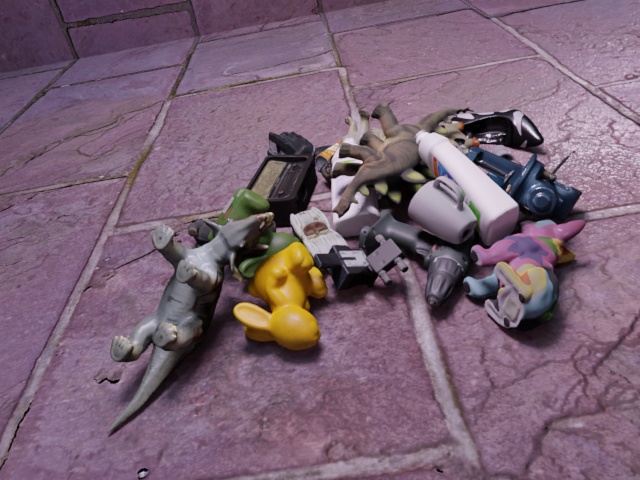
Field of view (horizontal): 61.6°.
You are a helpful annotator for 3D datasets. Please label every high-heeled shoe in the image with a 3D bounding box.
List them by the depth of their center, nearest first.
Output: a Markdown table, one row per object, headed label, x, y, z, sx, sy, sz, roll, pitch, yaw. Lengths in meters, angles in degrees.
| label | x | y | z | sx | sy | sz | roll | pitch | yaw |
| --- | --- | --- | --- | --- | --- | --- | --- | --- | --- |
| high-heeled shoe | 0.414 | -0.262 | 1.320 | 0.145 | 0.086 | 0.249 | -23 | 32 | -12 |

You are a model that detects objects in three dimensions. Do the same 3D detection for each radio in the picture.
| label | x | y | z | sx | sy | sz | roll | pitch | yaw |
| --- | --- | --- | --- | --- | --- | --- | --- | --- | --- |
| radio | -0.090 | -0.121 | 1.262 | 0.131 | 0.073 | 0.230 | -1 | 36 | 15 |

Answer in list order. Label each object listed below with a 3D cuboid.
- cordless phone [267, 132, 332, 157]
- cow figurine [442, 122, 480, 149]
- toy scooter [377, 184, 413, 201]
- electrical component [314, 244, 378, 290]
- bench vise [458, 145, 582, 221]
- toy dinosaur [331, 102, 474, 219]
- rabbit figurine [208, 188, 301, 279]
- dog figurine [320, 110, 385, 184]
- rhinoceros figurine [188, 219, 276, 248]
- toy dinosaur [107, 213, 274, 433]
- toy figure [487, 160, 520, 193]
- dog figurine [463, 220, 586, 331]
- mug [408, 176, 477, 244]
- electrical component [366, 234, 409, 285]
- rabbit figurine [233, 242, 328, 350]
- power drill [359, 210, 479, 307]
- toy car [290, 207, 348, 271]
| label | x | y | z | sx | sy | sz | roll | pitch | yaw |
| --- | --- | --- | --- | --- | --- | --- | --- | --- | --- |
| cordless phone | -0.036 | -0.246 | 1.439 | 0.184 | 0.088 | 0.147 | -15 | 32 | -26 |
| cow figurine | 0.305 | -0.209 | 1.269 | 0.127 | 0.085 | 0.195 | -7 | 37 | -4 |
| toy scooter | 0.135 | -0.137 | 1.223 | 0.135 | 0.075 | 0.184 | -15 | 32 | -4 |
| electrical component | 0.040 | 0.049 | 0.956 | 0.119 | 0.047 | 0.075 | -5 | 48 | -33 |
| bench vise | 0.375 | -0.120 | 1.025 | 0.241 | 0.128 | 0.223 | 31 | 34 | 13 |
| toy dinosaur | 0.176 | -0.188 | 1.130 | 0.199 | 0.105 | 0.471 | 35 | 58 | 9 |
| rabbit figurine | -0.117 | 0.002 | 1.041 | 0.159 | 0.170 | 0.121 | -59 | 19 | -9 |
| dog figurine | 0.104 | -0.196 | 1.324 | 0.172 | 0.121 | 0.190 | 25 | 77 | -11 |
| rhinoceros figurine | -0.188 | -0.014 | 1.148 | 0.190 | 0.073 | 0.112 | -2 | 25 | 16 |
| toy dinosaur | -0.221 | 0.112 | 0.895 | 0.131 | 0.192 | 0.404 | 25 | 88 | 26 |
| toy figure | 0.398 | -0.134 | 1.162 | 0.154 | 0.057 | 0.064 | -34 | 79 | -32 |
| dog figurine | 0.360 | 0.042 | 0.878 | 0.219 | 0.108 | 0.192 | -18 | 37 | -17 |
| mug | 0.223 | -0.052 | 0.937 | 0.081 | 0.109 | 0.107 | -22 | 53 | -36 |
| electrical component | 0.112 | 0.033 | 0.934 | 0.063 | 0.021 | 0.094 | -39 | 49 | 6 |
| rabbit figurine | -0.060 | 0.109 | 0.897 | 0.162 | 0.121 | 0.173 | -18 | 50 | -4 |
| power drill | 0.176 | 0.019 | 0.986 | 0.208 | 0.085 | 0.232 | 12 | 40 | 36 |
| toy car | -0.002 | -0.003 | 1.085 | 0.073 | 0.056 | 0.202 | -20 | 35 | -12 |
